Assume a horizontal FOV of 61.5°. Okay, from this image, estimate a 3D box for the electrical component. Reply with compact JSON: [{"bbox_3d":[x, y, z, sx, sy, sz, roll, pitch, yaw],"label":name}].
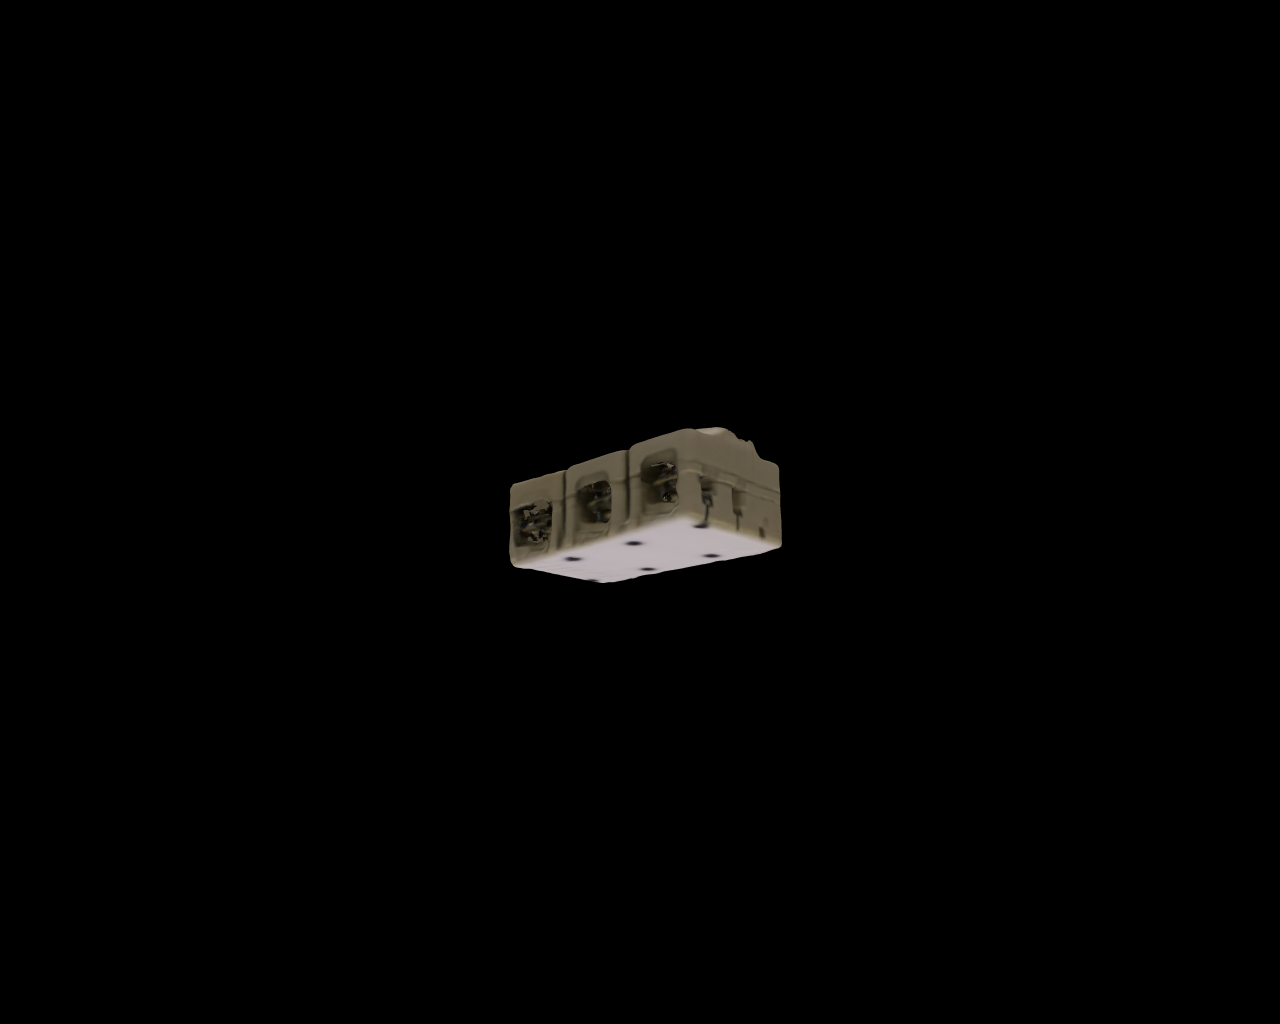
[{"bbox_3d":[0.001,-0.003,0.650,0.150,0.062,0.089,-14,-21,40],"label":"electrical component"}]
